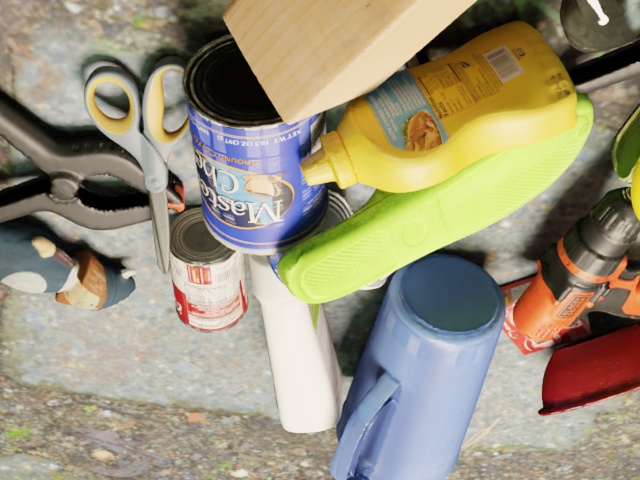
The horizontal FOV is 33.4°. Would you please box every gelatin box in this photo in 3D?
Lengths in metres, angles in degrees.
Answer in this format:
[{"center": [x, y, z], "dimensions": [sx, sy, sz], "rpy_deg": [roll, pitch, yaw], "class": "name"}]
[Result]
[{"center": [0.213, 0.072, 1.033], "dimensions": [0.073, 0.030, 0.089], "rpy_deg": [-20, 136, 24], "class": "gelatin box"}]

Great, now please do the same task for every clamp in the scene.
[{"center": [-0.219, -0.046, 0.885], "dimensions": [0.209, 0.036, 0.165], "rpy_deg": [15, 131, -20], "class": "clamp"}, {"center": [0.260, -0.144, 0.760], "dimensions": [0.171, 0.039, 0.120], "rpy_deg": [12, 139, -7], "class": "clamp"}]

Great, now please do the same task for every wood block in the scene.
[{"center": [0.039, -0.165, 0.646], "dimensions": [0.090, 0.090, 0.206], "rpy_deg": [-26, 173, -39], "class": "wood block"}]

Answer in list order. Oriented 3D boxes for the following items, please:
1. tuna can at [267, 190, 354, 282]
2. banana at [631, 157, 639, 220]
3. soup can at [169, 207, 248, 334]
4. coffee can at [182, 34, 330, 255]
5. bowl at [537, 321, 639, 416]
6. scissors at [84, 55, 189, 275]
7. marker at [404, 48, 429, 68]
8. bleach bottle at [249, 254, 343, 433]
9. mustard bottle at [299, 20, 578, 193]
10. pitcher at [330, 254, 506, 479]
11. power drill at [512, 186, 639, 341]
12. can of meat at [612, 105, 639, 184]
[{"center": [-0.006, 0.001, 0.895], "dimensions": [0.034, 0.086, 0.086], "rpy_deg": [-4, 147, 42], "class": "tuna can"}, {"center": [0.282, -0.075, 0.761], "dimensions": [0.069, 0.037, 0.198], "rpy_deg": [25, 128, -12], "class": "banana"}, {"center": [-0.100, 0.027, 0.954], "dimensions": [0.068, 0.068, 0.102], "rpy_deg": [1, 140, 0], "class": "soup can"}, {"center": [-0.045, -0.071, 0.805], "dimensions": [0.103, 0.103, 0.140], "rpy_deg": [-1, 141, 1], "class": "coffee can"}, {"center": [0.280, 0.119, 1.038], "dimensions": [0.162, 0.055, 0.162], "rpy_deg": [-19, 172, -3], "class": "bowl"}, {"center": [-0.149, -0.059, 0.851], "dimensions": [0.096, 0.016, 0.202], "rpy_deg": [12, 124, -11], "class": "scissors"}, {"center": [0.060, -0.150, 0.772], "dimensions": [0.020, 0.020, 0.121], "rpy_deg": [-14, 138, 17], "class": "marker"}, {"center": [-0.026, 0.067, 0.993], "dimensions": [0.068, 0.102, 0.251], "rpy_deg": [-7, 132, 4], "class": "bleach bottle"}, {"center": [0.076, -0.084, 0.753], "dimensions": [0.191, 0.096, 0.058], "rpy_deg": [-23, 142, -1], "class": "mustard bottle"}, {"center": [0.091, 0.134, 1.027], "dimensions": [0.145, 0.149, 0.243], "rpy_deg": [5, 137, -6], "class": "pitcher"}, {"center": [0.281, 0.024, 0.929], "dimensions": [0.187, 0.057, 0.185], "rpy_deg": [5, 141, -21], "class": "power drill"}, {"center": [0.289, -0.078, 0.829], "dimensions": [0.084, 0.057, 0.102], "rpy_deg": [14, 139, -12], "class": "can of meat"}]
